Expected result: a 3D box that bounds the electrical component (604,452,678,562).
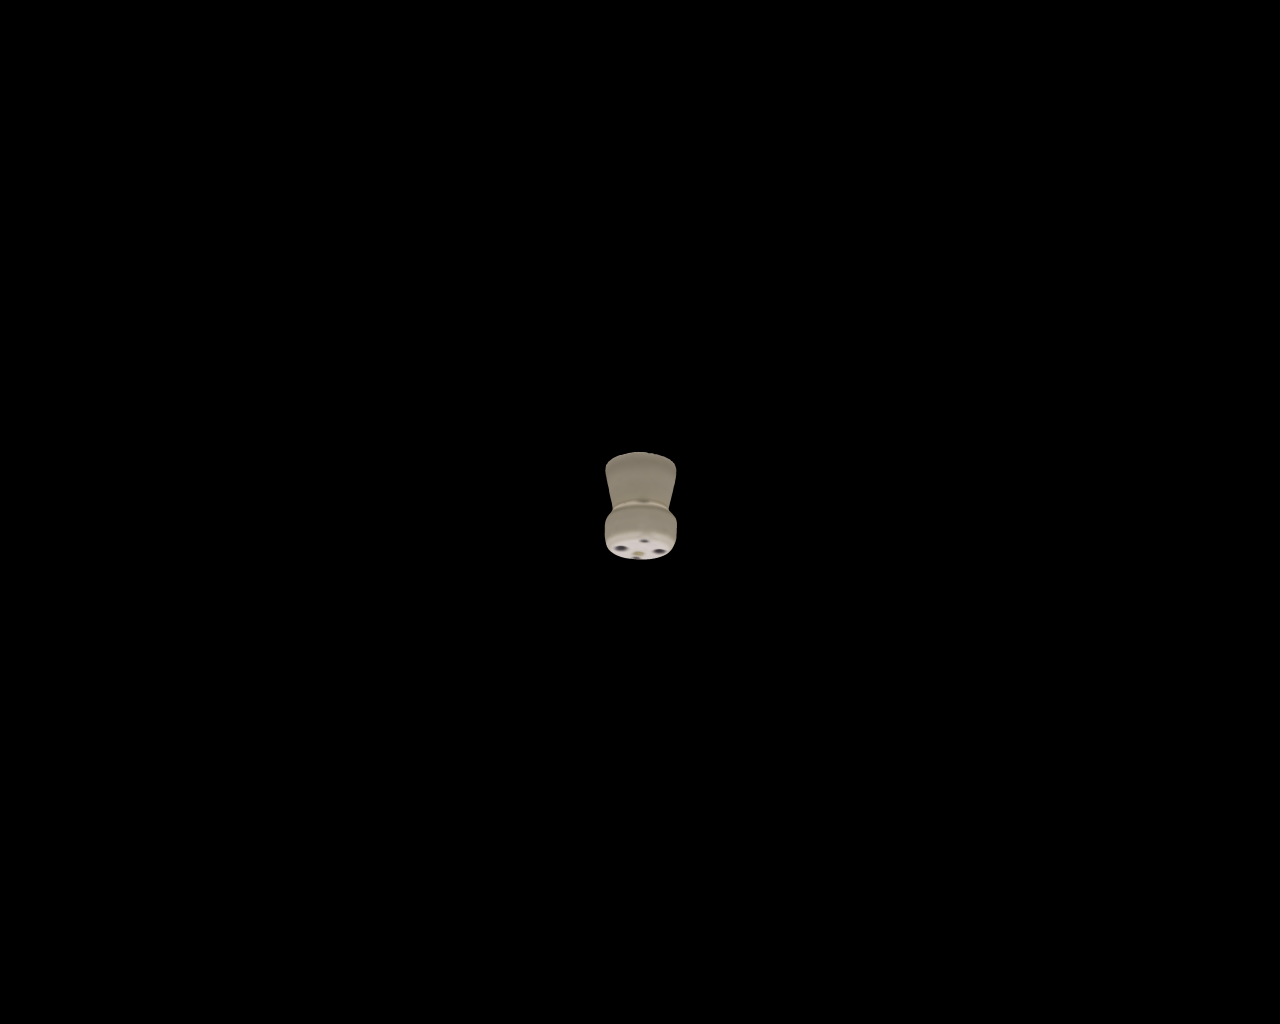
[{"bbox_3d":[0.001,-0.003,0.650,0.045,0.055,0.044,0,-23,0],"label":"electrical component"}]
